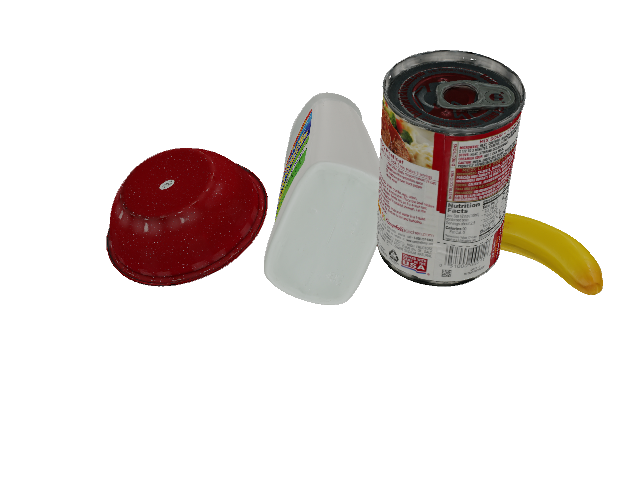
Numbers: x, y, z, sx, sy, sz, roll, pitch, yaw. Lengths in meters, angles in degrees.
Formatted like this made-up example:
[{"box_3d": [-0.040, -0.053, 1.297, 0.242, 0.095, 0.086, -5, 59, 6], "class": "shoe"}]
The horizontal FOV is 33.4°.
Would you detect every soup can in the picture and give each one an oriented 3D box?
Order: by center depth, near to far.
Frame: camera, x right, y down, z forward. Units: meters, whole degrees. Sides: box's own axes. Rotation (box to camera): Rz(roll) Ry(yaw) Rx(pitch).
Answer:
[{"box_3d": [0.064, -0.035, 0.541, 0.068, 0.102, 0.068, 0, 42, 0], "class": "soup can"}]

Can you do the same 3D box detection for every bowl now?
[{"box_3d": [-0.134, -0.035, 0.993, 0.162, 0.162, 0.055, 0, -41, 20], "class": "bowl"}]

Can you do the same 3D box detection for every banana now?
[{"box_3d": [0.200, 0.008, 1.027, 0.069, 0.037, 0.198, -39, 37, -28], "class": "banana"}]

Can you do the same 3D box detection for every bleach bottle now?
[{"box_3d": [0.001, -0.048, 0.807, 0.068, 0.103, 0.251, 20, 19, -9], "class": "bleach bottle"}]
